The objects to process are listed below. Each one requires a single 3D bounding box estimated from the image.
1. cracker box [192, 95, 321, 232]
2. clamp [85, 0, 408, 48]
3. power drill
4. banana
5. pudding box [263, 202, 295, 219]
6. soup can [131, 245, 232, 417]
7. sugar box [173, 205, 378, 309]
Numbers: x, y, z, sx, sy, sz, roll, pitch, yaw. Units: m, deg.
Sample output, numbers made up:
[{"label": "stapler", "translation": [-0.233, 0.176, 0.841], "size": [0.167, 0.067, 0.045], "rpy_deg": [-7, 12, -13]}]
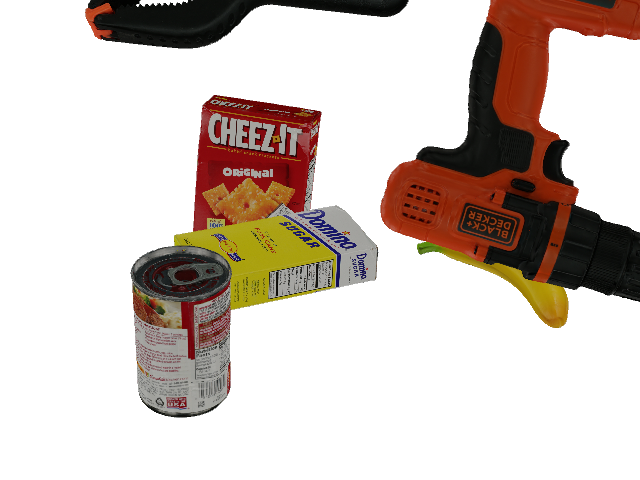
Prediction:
[{"label": "cracker box", "translation": [-0.095, -0.090, 1.547], "size": [0.164, 0.214, 0.072], "rpy_deg": [10, 21, 7]}, {"label": "clamp", "translation": [-0.055, -0.181, 0.724], "size": [0.210, 0.165, 0.036], "rpy_deg": [-31, -18, -7]}, {"label": "power drill", "translation": [0.145, -0.068, 0.642], "size": [0.184, 0.188, 0.057], "rpy_deg": [17, 6, 5]}, {"label": "banana", "translation": [0.183, 0.032, 1.050], "size": [0.069, 0.037, 0.198], "rpy_deg": [-35, 37, -21]}, {"label": "pudding box", "translation": [-0.073, 0.012, 1.300], "size": [0.039, 0.090, 0.113], "rpy_deg": [34, 26, 2]}, {"label": "soup can", "translation": [-0.096, 0.064, 0.746], "size": [0.068, 0.102, 0.068], "rpy_deg": [2, 30, -1]}, {"label": "sugar box", "translation": [-0.043, 0.016, 1.024], "size": [0.176, 0.048, 0.093], "rpy_deg": [-14, 34, -20]}]
